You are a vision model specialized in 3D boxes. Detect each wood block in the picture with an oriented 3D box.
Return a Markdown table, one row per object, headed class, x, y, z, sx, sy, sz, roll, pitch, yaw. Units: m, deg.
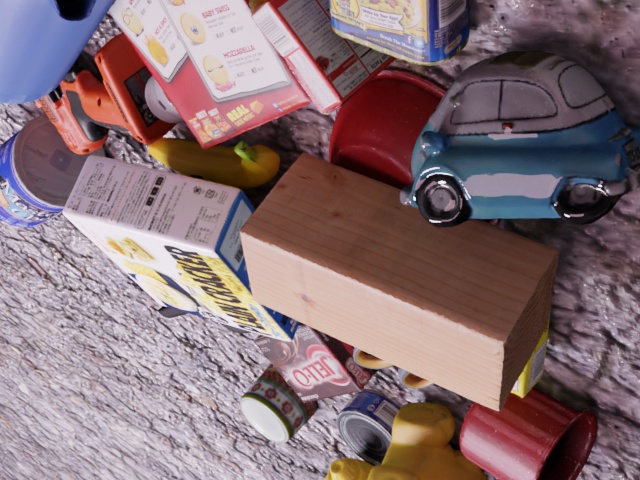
| class | x | y | z | sx | sy | sz | roll | pitch | yaw |
| --- | --- | --- | --- | --- | --- | --- | --- | --- | --- |
| wood block | 0.056 | 0.027 | 0.770 | 0.206 | 0.090 | 0.091 | 23 | 146 | 23 |

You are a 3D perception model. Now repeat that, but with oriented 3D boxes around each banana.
| class | x | y | z | sx | sy | sz | roll | pitch | yaw |
| --- | --- | --- | --- | --- | --- | --- | --- | --- | --- |
| banana | -0.089 | -0.074 | 0.970 | 0.069 | 0.037 | 0.198 | 39 | 163 | -29 |

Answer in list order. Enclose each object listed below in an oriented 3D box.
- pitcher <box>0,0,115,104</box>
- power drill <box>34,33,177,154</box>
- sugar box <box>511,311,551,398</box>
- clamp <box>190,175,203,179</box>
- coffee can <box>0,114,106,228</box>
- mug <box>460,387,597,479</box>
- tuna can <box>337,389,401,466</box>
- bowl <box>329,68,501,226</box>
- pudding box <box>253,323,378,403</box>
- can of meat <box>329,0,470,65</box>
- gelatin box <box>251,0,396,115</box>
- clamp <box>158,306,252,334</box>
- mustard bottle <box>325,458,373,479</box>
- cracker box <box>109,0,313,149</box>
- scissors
| class | x | y | z | sx | sy | sz | roll | pitch | yaw |
| --- | --- | --- | --- | --- | --- | --- | --- | --- | --- |
| pitcher | -0.214 | -0.204 | 0.786 | 0.145 | 0.149 | 0.243 | 38 | 152 | -10 |
| power drill | -0.227 | -0.163 | 1.032 | 0.188 | 0.057 | 0.184 | 11 | 137 | 48 |
| sugar box | 0.095 | 0.056 | 0.862 | 0.176 | 0.048 | 0.093 | 18 | 122 | 29 |
| clamp | -0.110 | -0.021 | 1.056 | 0.120 | 0.039 | 0.172 | 37 | 164 | -21 |
| coffee can | -0.311 | -0.074 | 1.184 | 0.103 | 0.102 | 0.141 | 55 | 148 | -13 |
| mug | 0.174 | 0.174 | 0.901 | 0.082 | 0.093 | 0.117 | 29 | 148 | 35 |
| tuna can | 0.060 | 0.199 | 1.116 | 0.086 | 0.033 | 0.086 | 27 | 141 | 24 |
| bowl | 0.061 | -0.048 | 0.817 | 0.162 | 0.055 | 0.162 | 30 | 145 | 24 |
| pudding box | -0.005 | 0.118 | 1.095 | 0.090 | 0.039 | 0.114 | 52 | 148 | -9 |
| can of meat | 0.050 | -0.169 | 0.694 | 0.102 | 0.057 | 0.084 | 28 | 146 | 29 |
| gelatin box | 0.006 | -0.145 | 0.757 | 0.089 | 0.073 | 0.030 | 53 | 149 | -10 |
| clamp | -0.124 | 0.057 | 1.171 | 0.210 | 0.036 | 0.164 | 26 | 143 | 29 |
| mustard bottle | 0.054 | 0.286 | 1.152 | 0.096 | 0.058 | 0.191 | 24 | 157 | 39 |
| cracker box | -0.088 | -0.190 | 0.822 | 0.164 | 0.072 | 0.213 | -14 | 113 | 54 |
| scissors | 0.084 | 0.074 | 0.930 | 0.096 | 0.016 | 0.202 | 10 | 143 | 1 |
